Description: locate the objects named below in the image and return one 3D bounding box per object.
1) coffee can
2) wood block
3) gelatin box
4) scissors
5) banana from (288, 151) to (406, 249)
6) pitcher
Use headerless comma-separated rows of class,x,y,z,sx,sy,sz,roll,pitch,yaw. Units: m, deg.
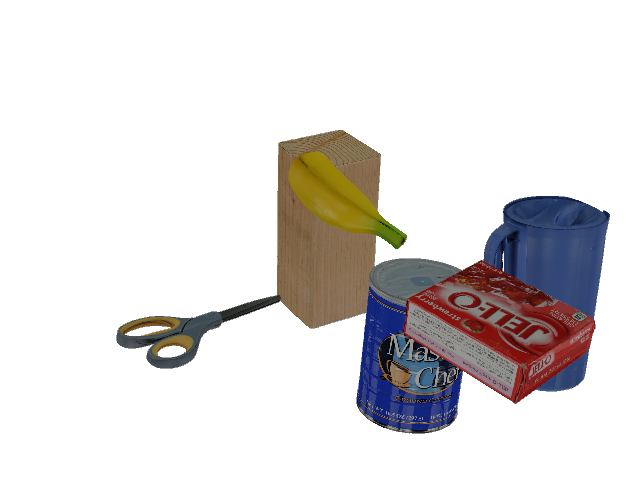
coffee can,0.092,0.101,1.042,0.103,0.140,0.103,4,23,-2
wood block,0.006,-0.013,1.257,0.090,0.206,0.090,-14,32,-27
gelatin box,0.106,0.051,0.640,0.073,0.030,0.089,-24,40,-39
scissors,-0.117,0.097,1.150,0.201,0.016,0.096,-7,31,-24
banana,0.006,-0.038,0.821,0.069,0.037,0.198,42,4,-22
pitcher,0.292,0.072,1.396,0.149,0.243,0.144,5,21,14
